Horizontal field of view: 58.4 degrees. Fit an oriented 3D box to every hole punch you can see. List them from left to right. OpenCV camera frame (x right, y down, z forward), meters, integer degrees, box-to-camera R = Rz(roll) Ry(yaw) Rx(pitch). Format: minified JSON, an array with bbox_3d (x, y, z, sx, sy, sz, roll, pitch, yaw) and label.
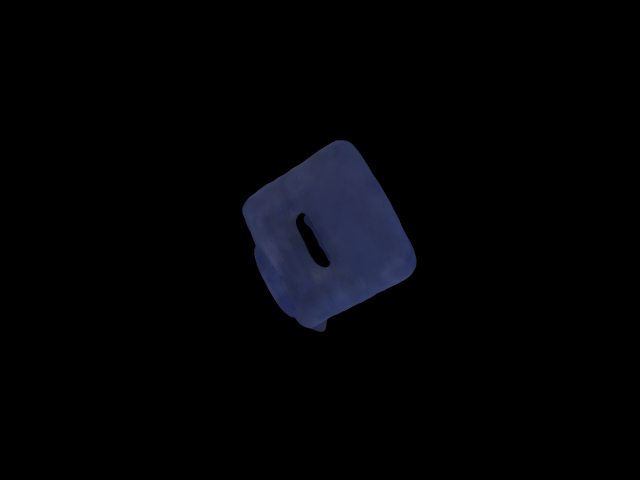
[{"bbox_3d":[0.004,0.001,0.400,0.101,0.091,0.108,-28,83,-3],"label":"hole punch"}]
